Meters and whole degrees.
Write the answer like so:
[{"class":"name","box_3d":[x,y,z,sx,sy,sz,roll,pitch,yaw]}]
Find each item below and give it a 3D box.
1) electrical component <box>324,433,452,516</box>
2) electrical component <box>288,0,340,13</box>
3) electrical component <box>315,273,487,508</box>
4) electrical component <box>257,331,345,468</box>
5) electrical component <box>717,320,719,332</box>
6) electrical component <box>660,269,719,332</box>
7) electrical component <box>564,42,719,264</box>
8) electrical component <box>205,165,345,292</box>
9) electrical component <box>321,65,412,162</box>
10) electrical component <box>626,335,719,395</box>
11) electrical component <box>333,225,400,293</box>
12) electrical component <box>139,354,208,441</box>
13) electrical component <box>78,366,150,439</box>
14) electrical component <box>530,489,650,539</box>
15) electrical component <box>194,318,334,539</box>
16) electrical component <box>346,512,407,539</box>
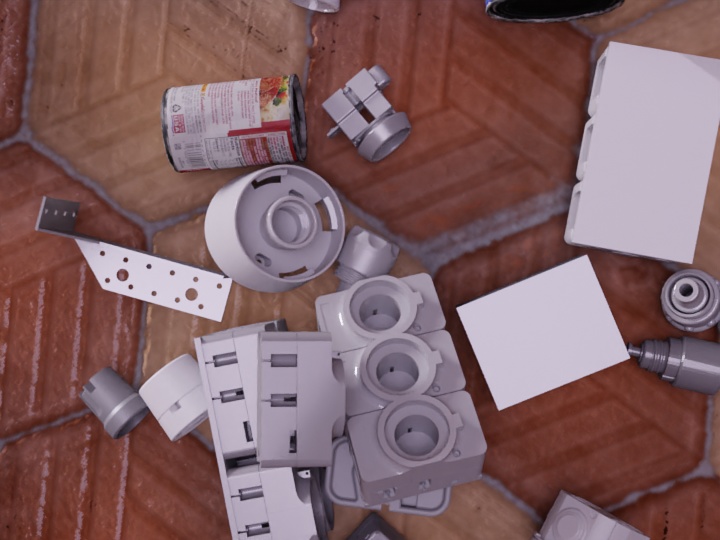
[{"class":"electrical component","box_3d":[0.024,0.153,0.829,0.095,0.059,0.053,6,91,5]},{"class":"electrical component","box_3d":[-0.031,-0.234,0.840,0.045,0.045,0.055,15,91,5]},{"class":"electrical component","box_3d":[0.027,0.084,0.788,0.089,0.061,0.150,-13,60,-6]},{"class":"electrical component","box_3d":[-0.041,0.087,0.734,0.056,0.050,0.089,0,87,-9]},{"class":"electrical component","box_3d":[0.306,0.043,0.813,0.055,0.048,0.066,32,93,-4]},{"class":"electrical component","box_3d":[0.248,0.020,0.806,0.048,0.062,0.048,-4,78,22]},{"class":"electrical component","box_3d":[0.214,-0.085,0.812,0.089,0.062,0.150,11,91,5]},{"class":"electrical component","box_3d":[-0.064,-0.033,0.831,0.099,0.064,0.099,3,82,-24]},{"class":"electrical component","box_3d":[0.007,-0.118,0.837,0.066,0.048,0.055,-40,80,4]},{"class":"electrical component","box_3d":[0.243,0.069,0.821,0.078,0.040,0.040,12,91,5]},{"class":"electrical component","box_3d":[0.000,0.000,0.839,0.043,0.043,0.062,28,93,4]},{"class":"electrical component","box_3d":[-0.140,0.099,0.846,0.055,0.055,0.047,-40,83,4]},{"class":"electrical component","box_3d":[-0.196,0.105,0.858,0.046,0.040,0.040,44,94,8]},{"class":"electrical component","box_3d":[0.173,0.205,0.808,0.080,0.080,0.051,28,88,4]},{"class":"electrical component","box_3d":[-0.067,0.134,0.814,0.060,0.105,0.186,-11,89,5]},{"class":"electrical component","box_3d":[0.025,0.244,0.833,0.096,0.061,0.061,42,92,-5]}]
